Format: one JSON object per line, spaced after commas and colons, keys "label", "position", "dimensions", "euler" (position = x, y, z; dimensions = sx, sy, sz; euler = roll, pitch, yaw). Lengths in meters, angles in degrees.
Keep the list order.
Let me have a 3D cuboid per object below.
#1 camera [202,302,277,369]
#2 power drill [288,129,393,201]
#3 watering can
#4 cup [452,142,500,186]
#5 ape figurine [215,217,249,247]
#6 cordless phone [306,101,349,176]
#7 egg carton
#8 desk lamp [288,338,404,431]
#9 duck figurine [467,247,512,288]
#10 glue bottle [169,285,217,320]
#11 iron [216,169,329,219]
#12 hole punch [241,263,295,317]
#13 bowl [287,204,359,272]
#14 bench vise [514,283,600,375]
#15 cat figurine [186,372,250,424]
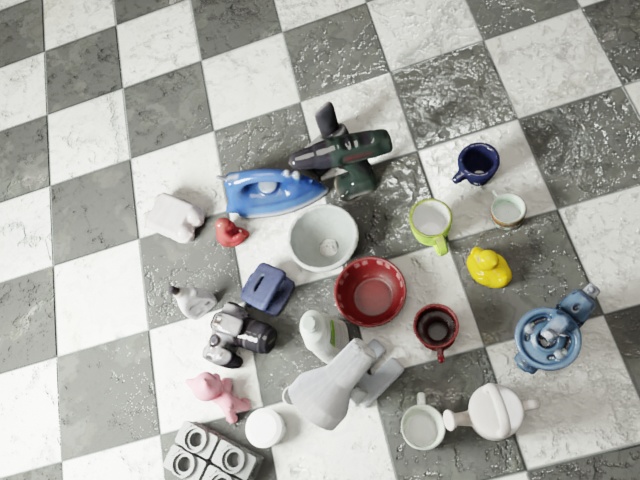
{"label": "camera", "position": [-0.178, 0.222, 1.286], "dimensions": [0.136, 0.101, 0.143], "euler": [15, 74, 18]}
{"label": "power drill", "position": [0.060, -0.173, 1.320], "dimensions": [0.229, 0.209, 0.075], "euler": [-20, 66, 6]}
{"label": "watering can", "position": [0.323, 0.326, 1.075], "dimensions": [0.173, 0.194, 0.100], "euler": [-34, 66, -1]}
{"label": "cup", "position": [0.350, -0.154, 1.305], "dimensions": [0.118, 0.095, 0.091], "euler": [-38, 66, -3]}
{"label": "ape figurine", "position": [-0.225, -0.026, 1.396], "dimensions": [0.076, 0.092, 0.077], "euler": [-27, 66, 2]}
{"label": "cordless phone", "position": [-0.006, -0.251, 1.378], "dimensions": [0.147, 0.185, 0.094], "euler": [-45, 66, -5]}
{"label": "egg carton", "position": [-0.369, -0.056, 1.454], "dimensions": [0.150, 0.069, 0.107], "euler": [22, 76, 20]}
{"label": "desk lamp", "position": [0.054, 0.278, 1.147], "dimensions": [0.203, 0.214, 0.117], "euler": [-44, 66, -5]}
{"label": "duck figurine", "position": [0.364, 0.053, 1.228], "dimensions": [0.104, 0.086, 0.077], "euler": [41, 83, 23]}
{"label": "glue bottle", "position": [-0.300, 0.133, 1.309], "dimensions": [0.078, 0.173, 0.037], "euler": [-38, 66, -2]}
{"label": "iron", "position": [-0.118, -0.136, 1.385], "dimensions": [0.258, 0.142, 0.118], "euler": [-6, 68, 11]}
{"label": "hole punch", "position": [-0.129, 0.111, 1.322], "dimensions": [0.101, 0.091, 0.109], "euler": [25, 77, 21]}
{"label": "bowl", "position": [0.012, 0.005, 1.337], "dimensions": [0.167, 0.075, 0.167], "euler": [-4, 69, 12]}
{"label": "bench vise", "position": [0.451, 0.153, 1.096], "dimensions": [0.121, 0.220, 0.207], "euler": [23, 77, 21]}
{"label": "cat figurine", "position": [-0.226, 0.335, 1.245], "dimensions": [0.127, 0.118, 0.067], "euler": [38, 82, 23]}
